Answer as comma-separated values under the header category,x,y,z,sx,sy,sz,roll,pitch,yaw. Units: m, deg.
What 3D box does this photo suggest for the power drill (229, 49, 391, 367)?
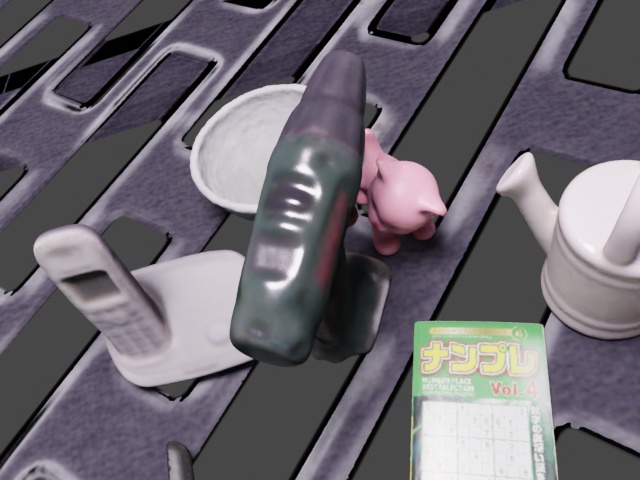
category,x,y,z,sx,sy,sz,roll,pitch,yaw
power drill,0.004,0.002,0.453,0.075,0.209,0.230,8,60,18

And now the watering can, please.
category,x,y,z,sx,sy,sz,roll,pitch,yaw
watering can,0.217,-0.011,0.419,0.172,0.194,0.101,4,59,16

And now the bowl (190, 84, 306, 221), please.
category,x,y,z,sx,sy,sz,roll,pitch,yaw
bowl,-0.043,-0.079,0.596,0.167,0.075,0.167,-6,57,10

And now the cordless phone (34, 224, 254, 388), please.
category,x,y,z,sx,sy,sz,roll,pitch,yaw
cordless phone,-0.129,0.043,0.472,0.147,0.185,0.094,-17,56,2

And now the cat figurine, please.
category,x,y,z,sx,sy,sz,roll,pitch,yaw
cat figurine,0.067,-0.048,0.525,0.067,0.118,0.127,-22,56,-1
